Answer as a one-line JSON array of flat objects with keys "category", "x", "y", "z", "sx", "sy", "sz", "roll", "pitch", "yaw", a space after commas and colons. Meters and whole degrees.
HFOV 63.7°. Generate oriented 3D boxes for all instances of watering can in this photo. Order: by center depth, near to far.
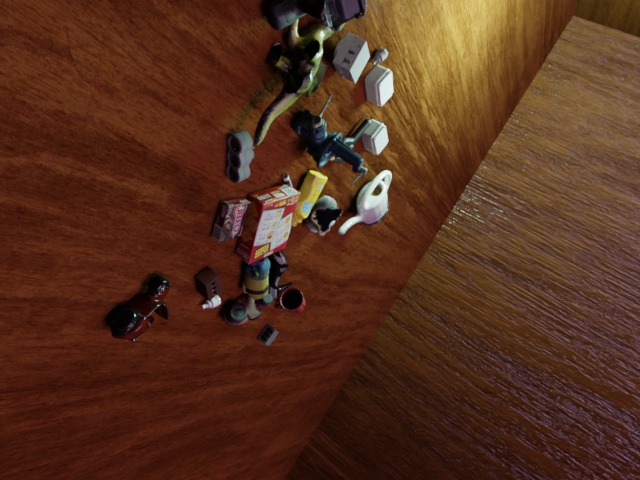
[{"category": "watering can", "x": 0.185, "y": -0.125, "z": 2.070, "sx": 0.351, "sy": 0.105, "sz": 0.220, "roll": -53, "pitch": 157, "yaw": -15}]

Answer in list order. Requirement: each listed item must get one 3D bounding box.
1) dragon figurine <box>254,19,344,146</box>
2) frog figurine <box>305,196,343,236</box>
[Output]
[{"category": "dragon figurine", "x": -0.037, "y": -0.417, "z": 1.309, "sx": 0.407, "sy": 0.123, "sz": 0.243, "roll": -62, "pitch": 164, "yaw": 12}, {"category": "frog figurine", "x": 0.006, "y": -0.091, "z": 1.812, "sx": 0.161, "sy": 0.122, "sz": 0.136, "roll": -121, "pitch": -130, "yaw": -77}]
